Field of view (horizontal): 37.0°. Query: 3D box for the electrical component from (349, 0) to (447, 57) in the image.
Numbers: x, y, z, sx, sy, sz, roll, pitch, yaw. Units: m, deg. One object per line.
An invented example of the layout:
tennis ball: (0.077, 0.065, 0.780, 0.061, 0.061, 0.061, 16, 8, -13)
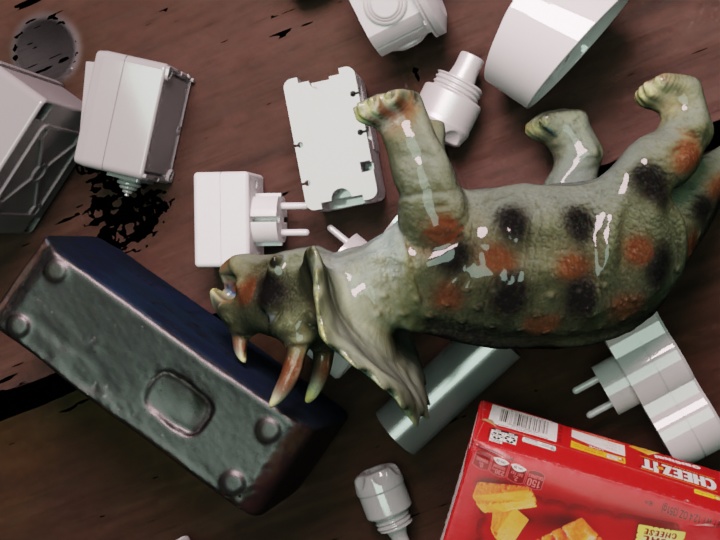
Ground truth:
electrical component: (0.023, -0.187, 0.725, 0.051, 0.080, 0.080, -24, 88, 14)

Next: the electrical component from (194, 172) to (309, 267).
electrical component: (-0.074, -0.035, 0.758, 0.077, 0.047, 0.065, 0, 91, 8)

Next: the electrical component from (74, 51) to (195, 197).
electrical component: (-0.164, -0.101, 0.762, 0.061, 0.062, 0.096, 14, 94, 7)

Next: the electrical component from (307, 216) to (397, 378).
electrical component: (0.000, 0.000, 0.746, 0.074, 0.052, 0.138, 40, 96, 6)

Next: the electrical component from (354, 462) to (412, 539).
electrical component: (0.021, 0.169, 0.757, 0.035, 0.035, 0.061, -21, 91, 8)

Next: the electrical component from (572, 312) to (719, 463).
electrical component: (0.180, 0.073, 0.722, 0.074, 0.052, 0.138, -30, 87, 8)

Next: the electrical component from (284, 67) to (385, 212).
electrical component: (-0.016, -0.088, 0.744, 0.050, 0.056, 0.089, -11, 90, 8)

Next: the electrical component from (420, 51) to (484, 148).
electrical component: (0.064, -0.119, 0.738, 0.043, 0.043, 0.062, 27, 94, 7)

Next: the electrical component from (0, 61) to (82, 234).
electrical component: (-0.245, -0.083, 0.751, 0.056, 0.109, 0.108, 35, 96, 6)

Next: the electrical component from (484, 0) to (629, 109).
electrical component: (0.127, -0.153, 0.702, 0.064, 0.099, 0.099, 31, 95, 12)

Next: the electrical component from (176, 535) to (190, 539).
electrical component: (-0.161, 0.245, 0.763, 0.113, 0.078, 0.057, -29, 90, 8)
